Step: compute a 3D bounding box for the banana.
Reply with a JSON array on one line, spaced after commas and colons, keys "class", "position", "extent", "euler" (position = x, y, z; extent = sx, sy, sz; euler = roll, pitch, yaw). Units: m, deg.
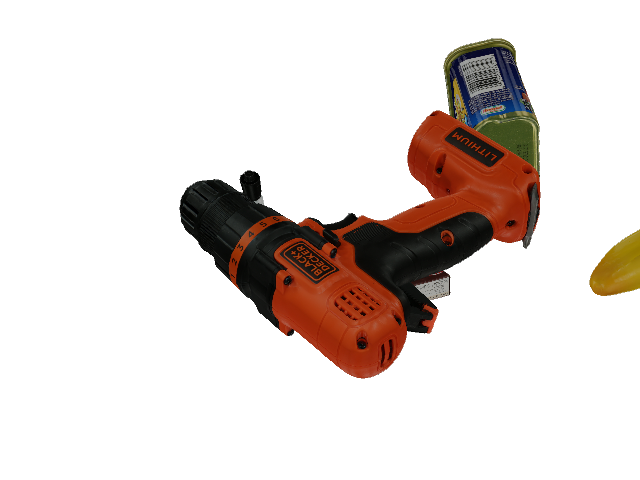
[{"class": "banana", "position": [0.277, 0.005, 0.728], "extent": [0.198, 0.037, 0.069], "euler": [-3, 35, 0]}]

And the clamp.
[{"class": "clamp", "position": [0.029, 0.052, 1.204], "extent": [0.210, 0.036, 0.164], "euler": [29, 35, 20]}]

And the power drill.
[{"class": "power drill", "position": [0.028, -0.013, 0.664], "extent": [0.187, 0.057, 0.185], "euler": [-31, 51, -27]}]

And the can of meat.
[{"class": "can of meat", "position": [0.135, -0.090, 0.832], "extent": [0.057, 0.084, 0.102], "euler": [-12, -39, 4]}]

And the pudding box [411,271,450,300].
[{"class": "pudding box", "position": [0.123, 0.063, 1.583], "extent": [0.113, 0.039, 0.090], "euler": [-15, 24, -21]}]

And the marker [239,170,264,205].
[{"class": "marker", "position": [-0.059, -0.019, 1.010], "extent": [0.020, 0.020, 0.121], "euler": [0, -43, 7]}]
